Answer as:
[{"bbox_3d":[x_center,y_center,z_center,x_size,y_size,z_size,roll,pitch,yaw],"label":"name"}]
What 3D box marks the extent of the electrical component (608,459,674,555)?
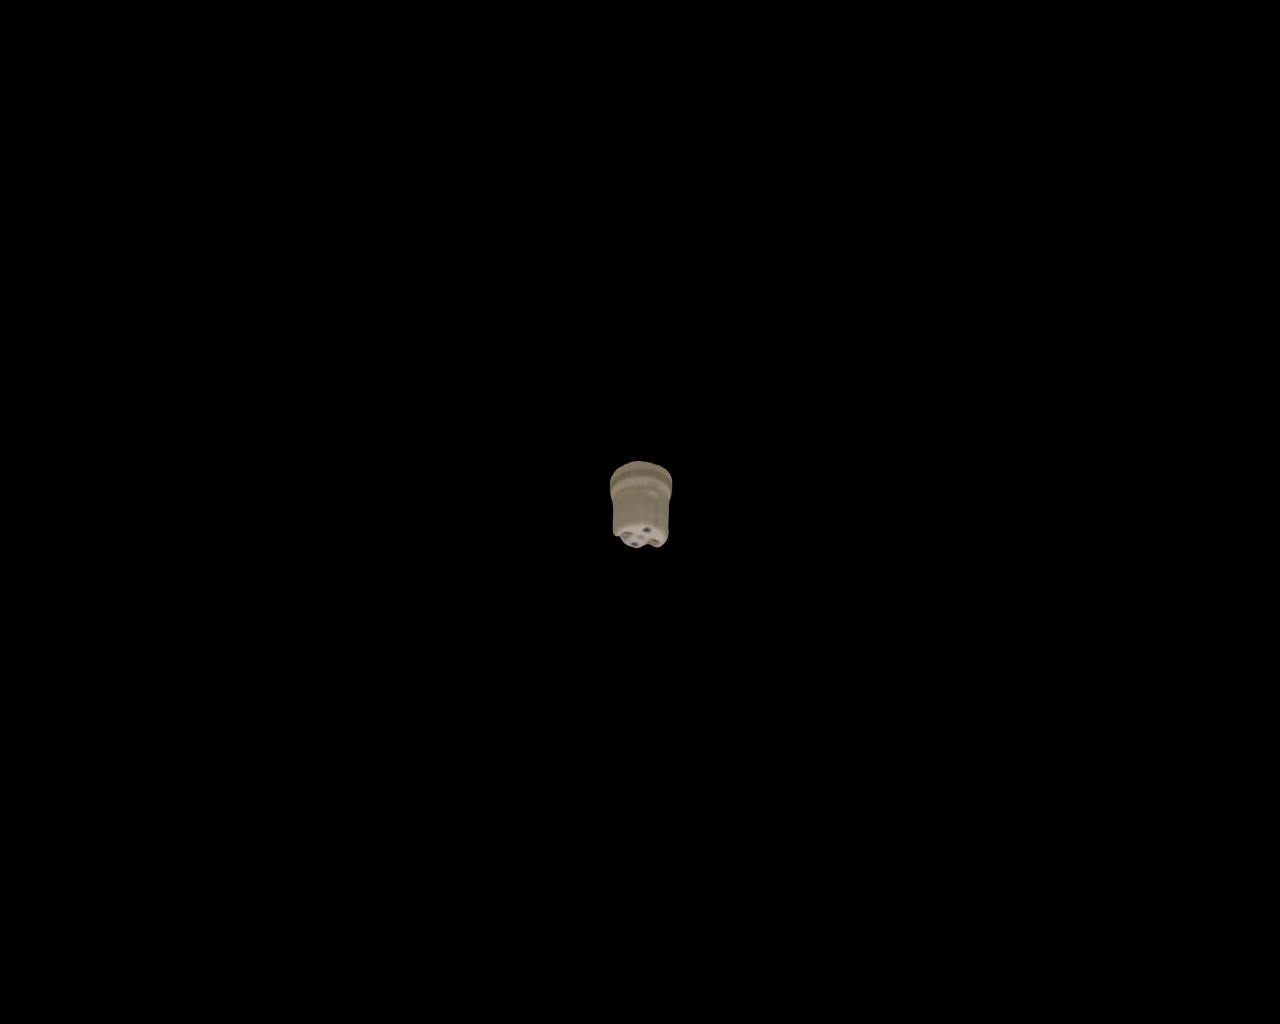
[{"bbox_3d":[0.001,-0.003,0.650,0.040,0.046,0.040,0,-37,0],"label":"electrical component"}]
